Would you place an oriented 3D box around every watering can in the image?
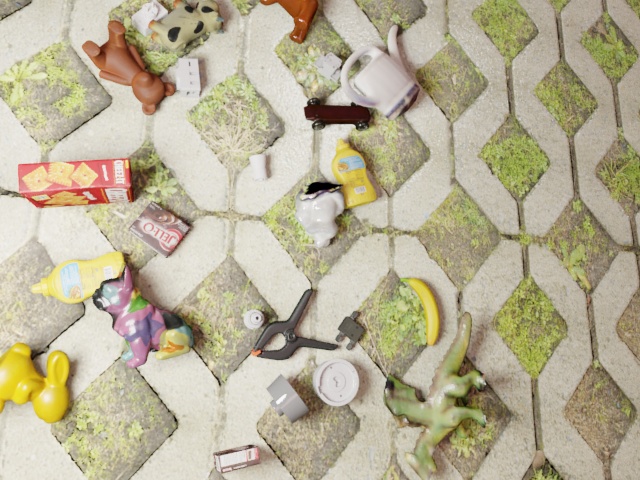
[{"bbox_3d":[0.201,-0.483,1.493,0.224,0.102,0.354,43,59,-5],"label":"watering can"}]

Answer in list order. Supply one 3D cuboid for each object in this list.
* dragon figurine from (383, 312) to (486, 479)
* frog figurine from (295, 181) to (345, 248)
[{"bbox_3d":[0.282,0.388,1.307,0.243,0.120,0.415,3,75,-9],"label":"dragon figurine"},{"bbox_3d":[0.004,-0.068,1.342,0.139,0.124,0.156,-26,123,-29],"label":"frog figurine"}]
